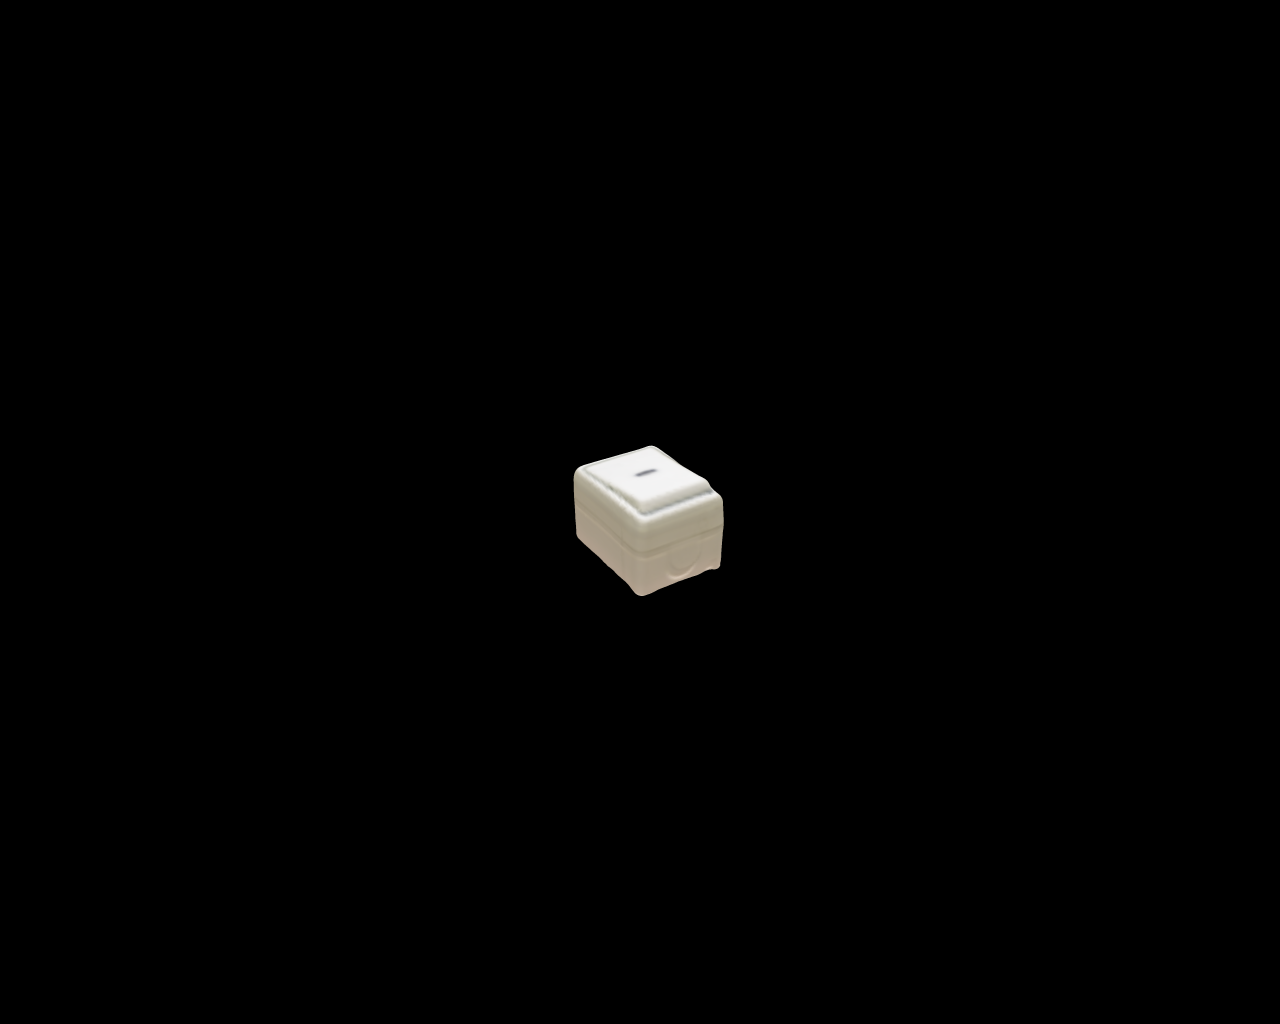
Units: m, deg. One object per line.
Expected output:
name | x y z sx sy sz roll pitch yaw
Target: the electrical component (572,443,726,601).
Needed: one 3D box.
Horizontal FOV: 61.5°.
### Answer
electrical component | 0.001 -0.003 0.650 0.062 0.061 0.096 -18 36 -27
